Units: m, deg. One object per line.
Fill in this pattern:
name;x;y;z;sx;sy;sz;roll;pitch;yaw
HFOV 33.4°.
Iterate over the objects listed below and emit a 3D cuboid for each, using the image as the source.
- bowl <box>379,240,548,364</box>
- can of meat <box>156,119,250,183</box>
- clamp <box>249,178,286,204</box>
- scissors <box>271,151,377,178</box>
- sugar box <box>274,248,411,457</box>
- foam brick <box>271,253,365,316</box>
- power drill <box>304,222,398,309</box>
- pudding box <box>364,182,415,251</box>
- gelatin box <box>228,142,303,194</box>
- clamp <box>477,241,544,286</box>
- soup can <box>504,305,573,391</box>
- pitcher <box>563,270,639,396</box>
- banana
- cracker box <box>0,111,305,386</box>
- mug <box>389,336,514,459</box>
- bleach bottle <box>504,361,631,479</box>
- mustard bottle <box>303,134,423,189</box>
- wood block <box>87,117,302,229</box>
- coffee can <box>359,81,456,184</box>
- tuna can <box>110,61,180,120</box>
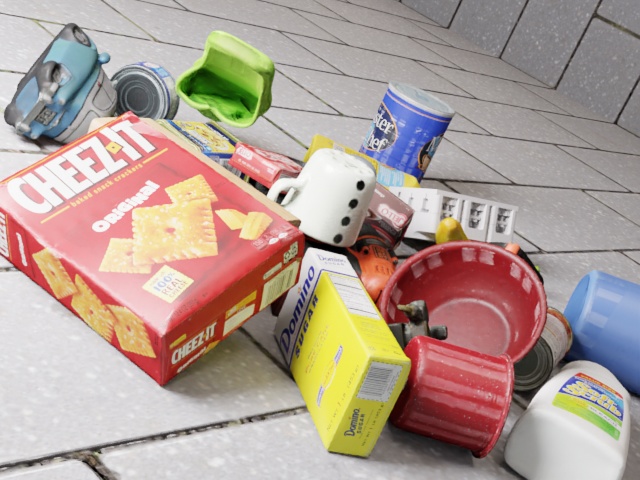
bowl;0.141;0.080;1.046;0.162;0.055;0.162;-6;52;7
can of meat;-0.141;-0.100;1.240;0.083;0.057;0.102;-2;32;-48
clamp;-0.060;-0.067;1.277;0.120;0.039;0.172;11;24;-30
scissors;-0.006;-0.070;1.355;0.202;0.096;0.016;3;15;44
sugar box;0.013;0.088;0.890;0.048;0.093;0.176;13;22;-26
foam brick;-0.003;0.051;1.028;0.078;0.051;0.053;20;19;-14
power drill;-0.007;0.001;1.139;0.187;0.057;0.184;19;17;-13
pudding box;0.052;-0.038;1.249;0.113;0.039;0.090;39;-20;10
gelatin box;-0.047;-0.077;1.198;0.073;0.030;0.089;33;12;35
clamp;0.208;0.048;1.188;0.164;0.036;0.210;29;-12;5
soup can;0.220;0.111;1.111;0.068;0.068;0.102;31;21;16
pitcher;0.398;0.123;1.209;0.243;0.145;0.149;23;-15;4
banana;0.191;0.014;1.315;0.197;0.070;0.037;23;50;-43
cracker box;-0.144;-0.003;0.878;0.214;0.072;0.163;35;50;23
mug;0.108;0.126;0.916;0.081;0.093;0.117;17;17;-7
bleach bottle;0.244;0.164;1.017;0.102;0.068;0.250;29;18;10
mustard bottle;0.070;-0.076;1.423;0.191;0.058;0.096;22;22;-6
wood block;-0.133;-0.031;1.024;0.206;0.091;0.090;34;21;24
coffee can;0.117;-0.142;1.524;0.102;0.140;0.103;22;20;-9
tuna can;-0.215;-0.172;1.292;0.086;0.086;0.033;28;21;9
